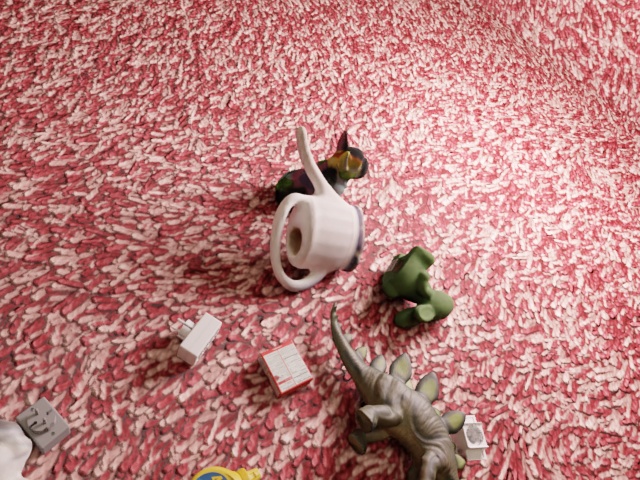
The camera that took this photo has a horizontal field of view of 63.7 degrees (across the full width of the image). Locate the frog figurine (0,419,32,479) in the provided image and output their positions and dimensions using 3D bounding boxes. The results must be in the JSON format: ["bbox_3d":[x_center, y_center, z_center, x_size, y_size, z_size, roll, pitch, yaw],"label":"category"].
[{"bbox_3d":[-0.466,0.342,0.729,0.157,0.122,0.140,58,36,-20],"label":"frog figurine"}]

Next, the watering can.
[{"bbox_3d":[0.003,-0.056,1.119,0.224,0.104,0.347,9,92,-35],"label":"watering can"}]
